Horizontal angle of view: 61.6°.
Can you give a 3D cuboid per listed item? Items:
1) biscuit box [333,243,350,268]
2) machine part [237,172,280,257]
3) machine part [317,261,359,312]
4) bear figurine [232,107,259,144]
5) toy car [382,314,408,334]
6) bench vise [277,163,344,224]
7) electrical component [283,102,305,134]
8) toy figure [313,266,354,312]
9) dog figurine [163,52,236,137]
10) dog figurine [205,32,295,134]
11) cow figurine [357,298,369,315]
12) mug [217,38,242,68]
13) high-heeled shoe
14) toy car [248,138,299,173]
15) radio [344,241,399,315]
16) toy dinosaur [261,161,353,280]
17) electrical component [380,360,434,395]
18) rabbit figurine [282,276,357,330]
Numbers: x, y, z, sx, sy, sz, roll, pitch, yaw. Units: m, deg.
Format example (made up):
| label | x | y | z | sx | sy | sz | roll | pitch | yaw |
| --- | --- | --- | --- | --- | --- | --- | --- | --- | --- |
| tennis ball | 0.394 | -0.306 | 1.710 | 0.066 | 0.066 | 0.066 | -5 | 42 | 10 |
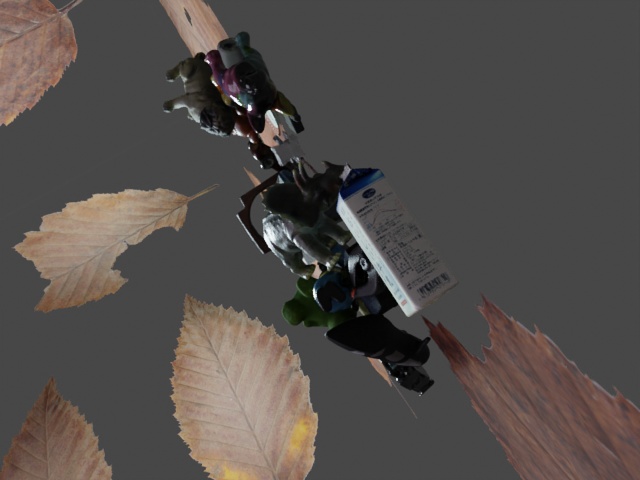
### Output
| label | x | y | z | sx | sy | sz | roll | pitch | yaw |
| --- | --- | --- | --- | --- | --- | --- | --- | --- | --- |
| biscuit box | -0.003 | -0.004 | 1.353 | 0.202 | 0.059 | 0.063 | 44 | 154 | -3 |
| machine part | -0.112 | -0.071 | 1.495 | 0.201 | 0.201 | 0.087 | 56 | 180 | -9 |
| machine part | 0.045 | 0.097 | 1.212 | 0.138 | 0.039 | 0.084 | 55 | -169 | -22 |
| bear figurine | -0.188 | -0.315 | 1.308 | 0.196 | 0.132 | 0.120 | 21 | 146 | 51 |
| toy car | 0.169 | 0.231 | 1.248 | 0.201 | 0.056 | 0.074 | 39 | -171 | -43 |
| bench vise | -0.036 | -0.093 | 1.241 | 0.241 | 0.129 | 0.223 | 49 | 166 | 35 |
| electrical component | -0.056 | -0.247 | 1.096 | 0.094 | 0.021 | 0.063 | 49 | 168 | 53 |
| toy figure | 0.030 | 0.095 | 1.069 | 0.180 | 0.082 | 0.089 | 10 | -111 | -80 |
| dog figurine | -0.250 | -0.334 | 1.227 | 0.191 | 0.121 | 0.172 | 22 | 111 | 36 |
| dog figurine | -0.135 | -0.293 | 1.081 | 0.219 | 0.108 | 0.191 | 57 | 170 | 23 |
| cow figurine | 0.091 | 0.120 | 1.382 | 0.127 | 0.085 | 0.195 | 54 | 177 | -13 |
| mug | -0.199 | -0.412 | 1.234 | 0.107 | 0.081 | 0.110 | 85 | 169 | -57 |
| high-heeled shoe | 0.120 | 0.223 | 1.135 | 0.145 | 0.249 | 0.086 | 113 | 162 | -58 |
| toy car | -0.101 | -0.197 | 1.362 | 0.202 | 0.053 | 0.089 | 24 | -157 | -51 |
| radio | 0.112 | 0.080 | 1.109 | 0.131 | 0.073 | 0.229 | 56 | 174 | 15 |
| toy dinosaur | -0.051 | -0.021 | 1.078 | 0.192 | 0.131 | 0.405 | 41 | 154 | -6 |
| electrical component | 0.209 | 0.315 | 1.339 | 0.134 | 0.058 | 0.115 | 37 | -173 | -42 |
| rabbit figurine | 0.020 | 0.177 | 1.241 | 0.170 | 0.121 | 0.159 | 35 | -176 | 33 |
